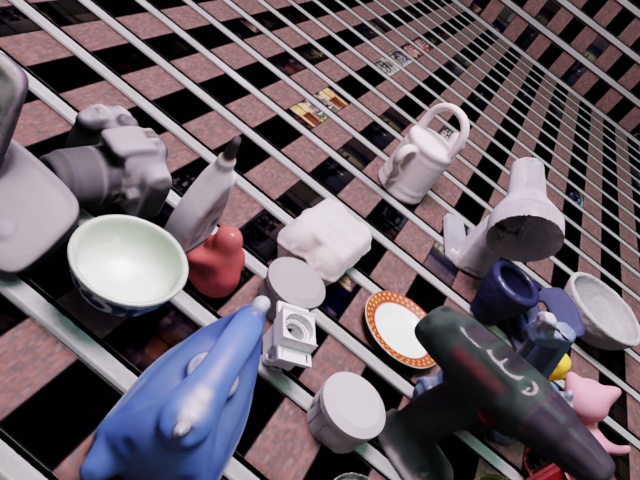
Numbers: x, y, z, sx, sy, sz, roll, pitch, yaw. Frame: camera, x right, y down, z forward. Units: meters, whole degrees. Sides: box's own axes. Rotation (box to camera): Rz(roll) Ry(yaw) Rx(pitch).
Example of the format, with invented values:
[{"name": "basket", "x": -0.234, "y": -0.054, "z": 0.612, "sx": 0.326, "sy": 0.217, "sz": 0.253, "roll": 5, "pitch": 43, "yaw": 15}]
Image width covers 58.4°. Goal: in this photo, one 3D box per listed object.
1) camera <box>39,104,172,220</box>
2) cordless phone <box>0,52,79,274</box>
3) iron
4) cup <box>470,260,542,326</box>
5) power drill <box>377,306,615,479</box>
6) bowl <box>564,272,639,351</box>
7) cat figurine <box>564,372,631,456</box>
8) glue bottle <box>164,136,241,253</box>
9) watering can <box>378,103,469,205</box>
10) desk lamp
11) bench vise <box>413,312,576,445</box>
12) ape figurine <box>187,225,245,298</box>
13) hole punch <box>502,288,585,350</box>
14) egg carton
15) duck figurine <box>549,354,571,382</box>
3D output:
[{"name": "camera", "x": -0.263, "y": -0.097, "z": 0.679, "sx": 0.137, "sy": 0.100, "sz": 0.143, "roll": -19, "pitch": 63, "yaw": -49}, {"name": "cordless phone", "x": -0.296, "y": -0.071, "z": 0.551, "sx": 0.147, "sy": 0.185, "sz": 0.094, "roll": 39, "pitch": 36, "yaw": 2}, {"name": "iron", "x": -0.099, "y": 0.124, "z": 0.539, "sx": 0.119, "sy": 0.141, "sz": 0.258, "roll": 34, "pitch": 36, "yaw": -4}, {"name": "cup", "x": 0.302, "y": 0.095, "z": 0.941, "sx": 0.118, "sy": 0.095, "sz": 0.091, "roll": 4, "pitch": 47, "yaw": -37}, {"name": "power drill", "x": 0.164, "y": 0.196, "z": 0.621, "sx": 0.076, "sy": 0.208, "sz": 0.229, "roll": -13, "pitch": 59, "yaw": -46}, {"name": "bowl", "x": 0.513, "y": 0.146, "z": 1.078, "sx": 0.168, "sy": 0.074, "sz": 0.167, "roll": 23, "pitch": 39, "yaw": -19}, {"name": "cat figurine", "x": 0.383, "y": 0.255, "z": 0.814, "sx": 0.067, "sy": 0.117, "sz": 0.127, "roll": 2, "pitch": 49, "yaw": -38}, {"name": "glue bottle", "x": -0.131, "y": -0.057, "z": 0.684, "sx": 0.037, "sy": 0.173, "sz": 0.078, "roll": 41, "pitch": 36, "yaw": 6}, {"name": "watering can", "x": 0.203, "y": -0.170, "z": 1.065, "sx": 0.101, "sy": 0.194, "sz": 0.173, "roll": 40, "pitch": 36, "yaw": 4}, {"name": "desk lamp", "x": 0.313, "y": -0.030, "z": 0.987, "sx": 0.118, "sy": 0.213, "sz": 0.203, "roll": 26, "pitch": 37, "yaw": -14}, {"name": "bench vise", "x": 0.249, "y": 0.163, "z": 0.718, "sx": 0.208, "sy": 0.219, "sz": 0.121, "roll": 5, "pitch": 47, "yaw": -36}, {"name": "ape figurine", "x": -0.118, "y": 0.018, "z": 0.680, "sx": 0.078, "sy": 0.092, "sz": 0.076, "roll": 8, "pitch": 45, "yaw": -34}, {"name": "hole punch", "x": 0.370, "y": 0.133, "z": 0.960, "sx": 0.101, "sy": 0.091, "sz": 0.108, "roll": 16, "pitch": 41, "yaw": -26}, {"name": "egg carton", "x": 0.008, "y": 0.003, "z": 0.820, "sx": 0.107, "sy": 0.069, "sz": 0.151, "roll": 42, "pitch": 36, "yaw": 7}, {"name": "duck figurine", "x": 0.336, "y": 0.200, "z": 0.863, "sx": 0.105, "sy": 0.086, "sz": 0.077, "roll": -17, "pitch": 62, "yaw": -48}]
